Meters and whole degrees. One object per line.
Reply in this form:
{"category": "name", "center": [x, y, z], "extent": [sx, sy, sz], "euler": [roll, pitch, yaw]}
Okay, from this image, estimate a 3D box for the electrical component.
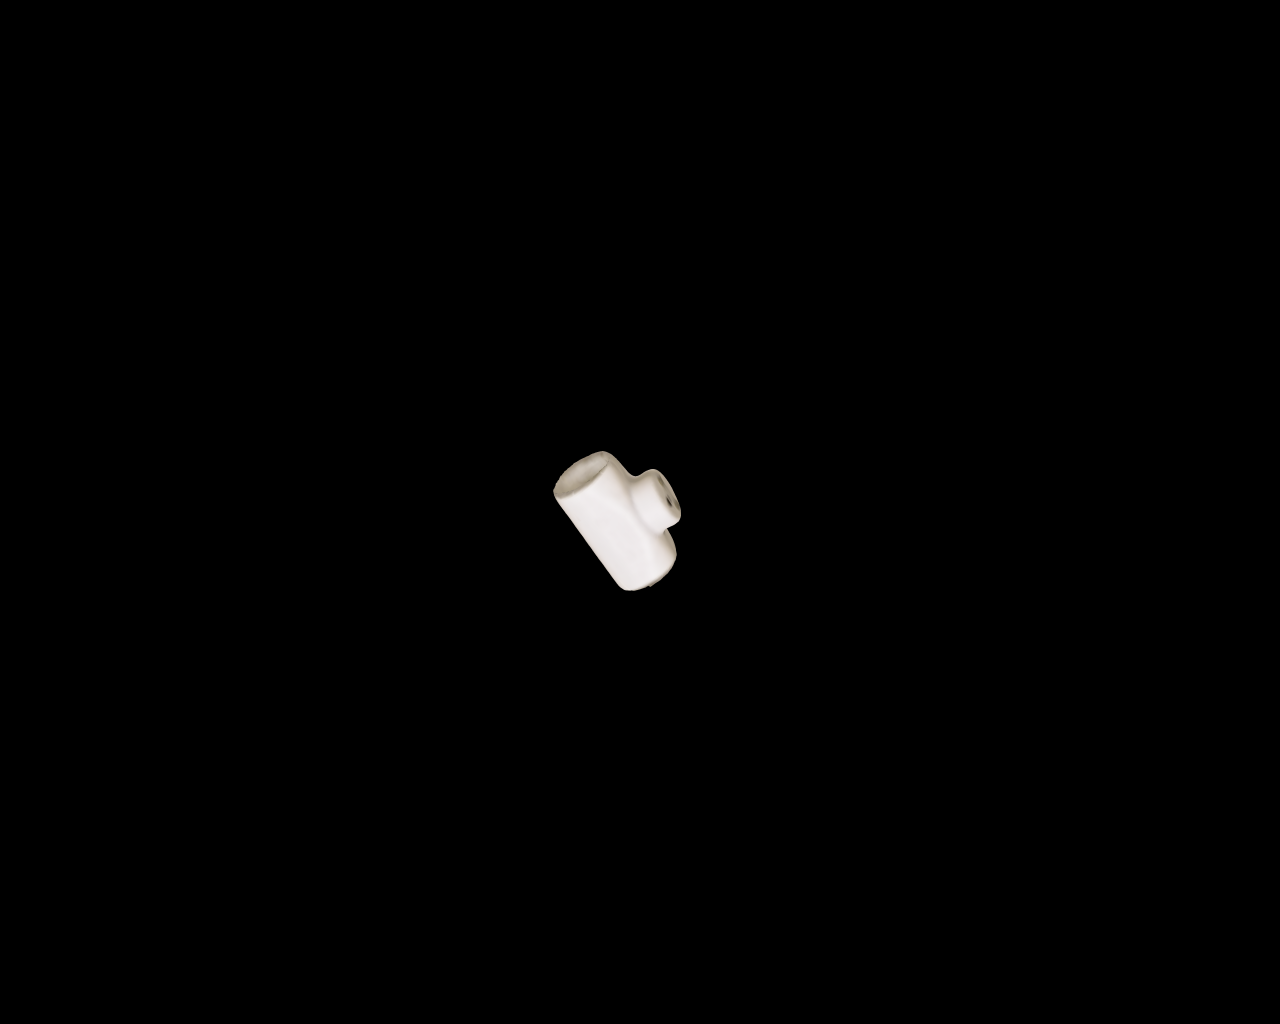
{"category": "electrical component", "center": [0.001, -0.003, 0.650], "extent": [0.079, 0.077, 0.044], "euler": [-29, 24, 14]}
